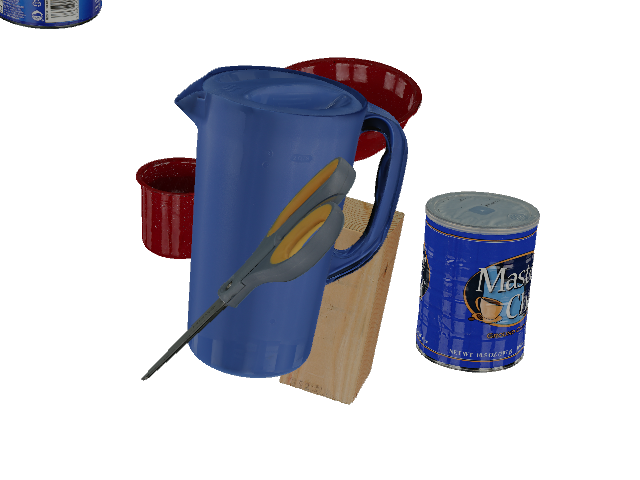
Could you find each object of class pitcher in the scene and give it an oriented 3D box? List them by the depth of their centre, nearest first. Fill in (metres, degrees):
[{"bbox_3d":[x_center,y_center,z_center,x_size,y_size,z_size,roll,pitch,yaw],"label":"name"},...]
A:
[{"bbox_3d":[-0.034,-0.013,0.877,0.149,0.243,0.144,24,27,31],"label":"pitcher"}]

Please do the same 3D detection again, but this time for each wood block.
[{"bbox_3d":[0.024,0.065,1.198,0.090,0.206,0.090,16,23,12],"label":"wood block"}]

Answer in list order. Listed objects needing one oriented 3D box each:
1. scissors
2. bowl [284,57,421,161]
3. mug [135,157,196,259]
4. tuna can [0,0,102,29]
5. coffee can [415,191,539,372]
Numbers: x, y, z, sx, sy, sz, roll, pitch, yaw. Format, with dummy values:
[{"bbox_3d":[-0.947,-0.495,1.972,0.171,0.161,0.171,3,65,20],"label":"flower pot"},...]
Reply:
[{"bbox_3d":[-0.046,0.032,0.654,0.016,0.202,0.096,38,9,-18],"label":"scissors"},{"bbox_3d":[0.019,-0.125,1.072,0.162,0.055,0.162,0,36,0],"label":"bowl"},{"bbox_3d":[-0.152,-0.039,1.144,0.093,0.081,0.117,-4,29,-15],"label":"mug"},{"bbox_3d":[-0.208,-0.193,0.807,0.086,0.034,0.086,6,36,-4],"label":"tuna can"},{"bbox_3d":[0.144,0.036,0.987,0.103,0.140,0.103,2,20,-1],"label":"coffee can"}]
